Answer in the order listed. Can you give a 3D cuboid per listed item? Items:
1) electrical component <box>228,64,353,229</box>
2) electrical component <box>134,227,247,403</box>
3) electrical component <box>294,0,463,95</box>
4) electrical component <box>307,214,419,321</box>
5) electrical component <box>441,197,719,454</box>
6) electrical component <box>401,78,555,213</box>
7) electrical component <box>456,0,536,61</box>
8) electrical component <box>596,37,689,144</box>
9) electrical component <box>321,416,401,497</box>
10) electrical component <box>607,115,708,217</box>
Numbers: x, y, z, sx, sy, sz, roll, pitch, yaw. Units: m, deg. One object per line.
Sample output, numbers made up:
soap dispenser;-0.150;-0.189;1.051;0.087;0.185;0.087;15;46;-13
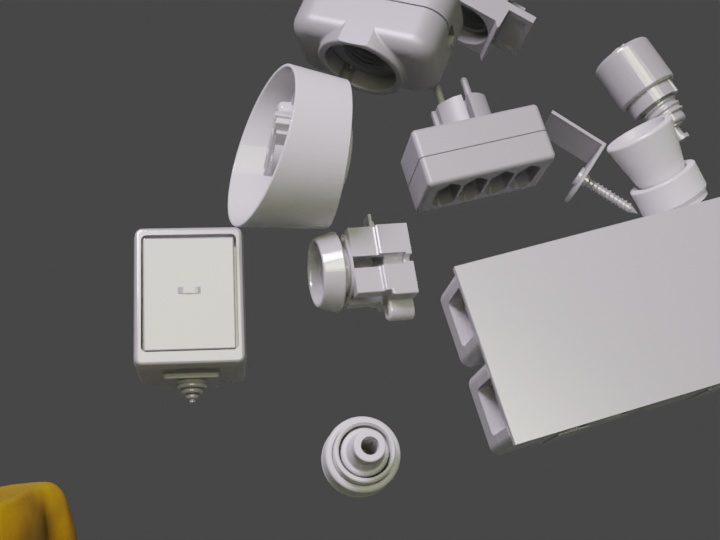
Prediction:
electrical component;-0.040;-0.071;0.637;0.064;0.099;0.099;7;71;-11
electrical component;-0.097;0.027;0.614;0.062;0.061;0.096;-1;72;-7
electrical component;0.010;-0.151;0.680;0.095;0.053;0.059;15;70;17
electrical component;0.000;0.000;0.644;0.055;0.048;0.066;-4;72;-16
electrical component;0.154;0.033;0.644;0.186;0.060;0.105;-14;74;-11
electrical component;0.068;-0.087;0.679;0.083;0.047;0.075;-14;74;-11
electrical component;0.081;-0.183;0.716;0.081;0.042;0.063;30;69;3
electrical component;0.189;-0.116;0.708;0.040;0.040;0.078;-29;78;-15
electrical component;0.002;0.103;0.601;0.043;0.062;0.043;2;72;-6
electrical component;0.189;-0.064;0.682;0.045;0.045;0.055;-33;99;-16
